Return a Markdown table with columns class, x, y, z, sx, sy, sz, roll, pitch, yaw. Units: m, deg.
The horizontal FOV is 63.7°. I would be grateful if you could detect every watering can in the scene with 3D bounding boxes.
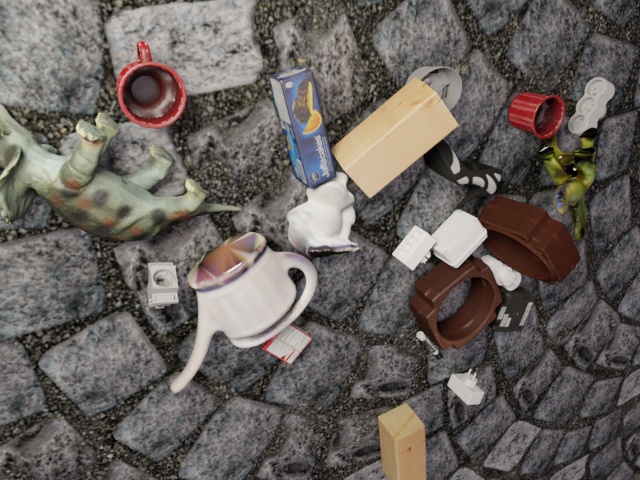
| class | x | y | z | sx | sy | sz | roll | pitch | yaw |
| --- | --- | --- | --- | --- | --- | --- | --- | --- | --- |
| watering can | -0.164 | 0.124 | 0.940 | 0.350 | 0.220 | 0.105 | -34 | 33 | -11 |

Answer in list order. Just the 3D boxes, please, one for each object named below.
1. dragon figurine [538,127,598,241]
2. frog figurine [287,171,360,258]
| class | x | y | z | sx | sy | sz | roll | pitch | yaw |
| --- | --- | --- | --- | --- | --- | --- | --- | --- | --- |
| dragon figurine | 0.581 | -0.107 | 1.166 | 0.122 | 0.238 | 0.419 | -6 | 37 | 38 |
| frog figurine | 0.003 | -0.049 | 0.977 | 0.137 | 0.161 | 0.121 | -3 | -13 | -17 |
